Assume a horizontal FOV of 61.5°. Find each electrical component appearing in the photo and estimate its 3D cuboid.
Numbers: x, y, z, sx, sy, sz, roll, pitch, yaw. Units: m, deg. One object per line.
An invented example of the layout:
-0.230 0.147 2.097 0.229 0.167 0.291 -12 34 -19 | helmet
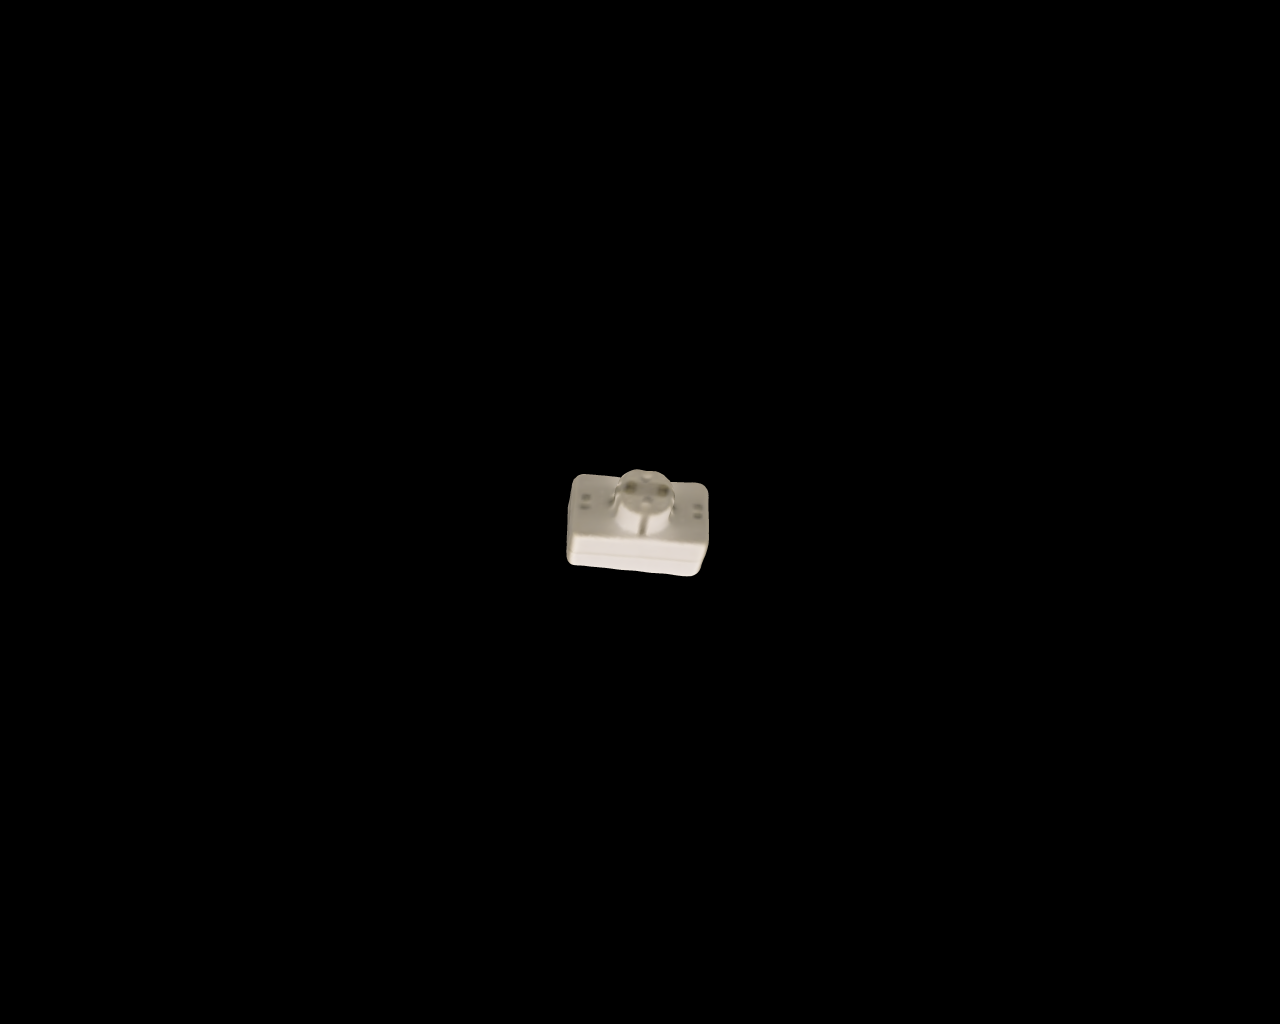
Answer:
0.001 -0.003 0.650 0.083 0.047 0.075 5 -35 -7 | electrical component
